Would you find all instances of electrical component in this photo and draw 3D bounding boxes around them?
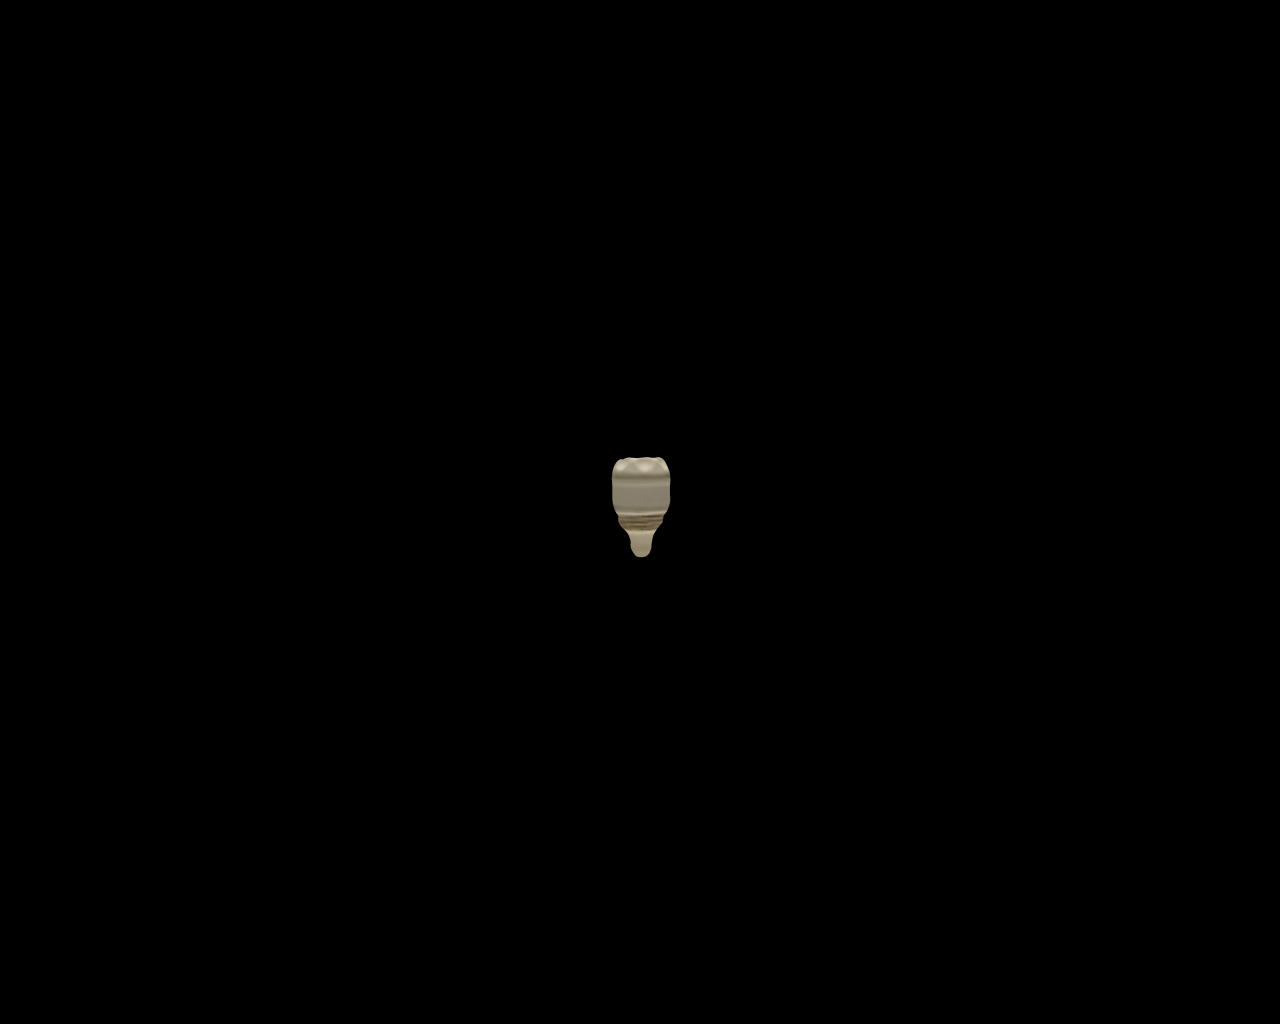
[{"bbox_3d":[0.001,-0.003,0.650,0.035,0.061,0.035,0,5,0],"label":"electrical component"}]
